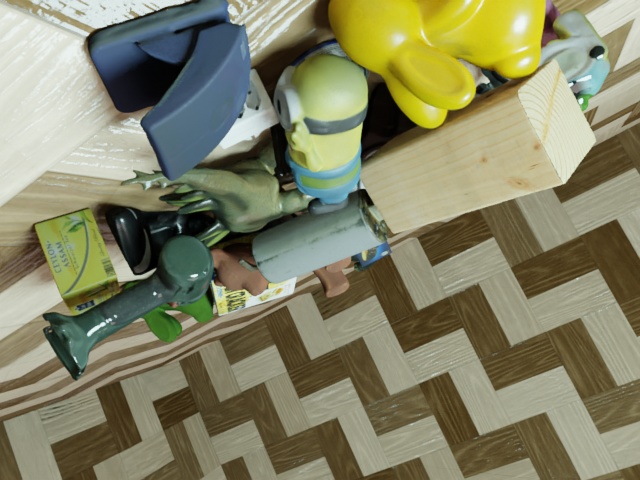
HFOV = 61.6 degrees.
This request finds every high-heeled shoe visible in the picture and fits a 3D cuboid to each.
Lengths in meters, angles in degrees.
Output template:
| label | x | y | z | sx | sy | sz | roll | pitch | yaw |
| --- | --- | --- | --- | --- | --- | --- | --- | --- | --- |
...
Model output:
| label | x | y | z | sx | sy | sz | roll | pitch | yaw |
| --- | --- | --- | --- | --- | --- | --- | --- | --- | --- |
| high-heeled shoe | -0.206 | -0.016 | 0.748 | 0.145 | 0.086 | 0.248 | -27 | 175 | -16 |

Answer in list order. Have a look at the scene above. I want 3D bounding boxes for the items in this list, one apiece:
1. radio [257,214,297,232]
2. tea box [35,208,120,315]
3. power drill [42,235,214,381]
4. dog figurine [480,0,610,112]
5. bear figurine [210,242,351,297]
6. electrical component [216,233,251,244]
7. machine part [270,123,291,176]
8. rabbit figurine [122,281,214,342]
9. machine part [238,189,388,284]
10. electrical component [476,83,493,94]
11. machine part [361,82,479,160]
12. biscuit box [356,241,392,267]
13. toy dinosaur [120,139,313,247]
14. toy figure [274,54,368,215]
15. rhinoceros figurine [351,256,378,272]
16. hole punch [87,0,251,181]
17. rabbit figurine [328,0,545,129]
| label | x | y | z | sx | sy | sz | roll | pitch | yaw |
| --- | --- | --- | --- | --- | --- | --- | --- | --- | --- |
| radio | -0.097 | 0.003 | 1.133 | 0.131 | 0.073 | 0.229 | -25 | 169 | 6 |
| tea box | -0.310 | 0.038 | 0.702 | 0.068 | 0.098 | 0.169 | -22 | 168 | -23 |
| power drill | -0.223 | 0.084 | 0.662 | 0.207 | 0.086 | 0.232 | -27 | 172 | -31 |
| dog figurine | 0.280 | -0.205 | 0.685 | 0.108 | 0.192 | 0.219 | -40 | 152 | 14 |
| bear figurine | -0.066 | 0.042 | 0.827 | 0.196 | 0.132 | 0.120 | -23 | 148 | -17 |
| electrical component | -0.170 | -0.012 | 0.960 | 0.102 | 0.045 | 0.078 | -19 | -163 | -20 |
| machine part | -0.015 | -0.123 | 0.638 | 0.039 | 0.084 | 0.139 | -4 | -166 | 32 |
| rabbit figurine | -0.301 | 0.118 | 1.067 | 0.170 | 0.159 | 0.121 | -10 | 180 | 0 |
| machine part | -0.001 | -0.002 | 0.708 | 0.243 | 0.079 | 0.079 | -23 | 172 | 24 |
| electrical component | 0.270 | -0.185 | 0.921 | 0.058 | 0.115 | 0.134 | -16 | 165 | -34 |
| machine part | 0.149 | -0.123 | 0.736 | 0.201 | 0.087 | 0.201 | 17 | 165 | -4 |
| biscuit box | 0.059 | -0.040 | 0.893 | 0.063 | 0.059 | 0.202 | -26 | 137 | 6 |
| toy dinosaur | -0.098 | -0.056 | 0.707 | 0.199 | 0.105 | 0.471 | -26 | 171 | 2 |
| toy figure | 0.006 | -0.103 | 0.541 | 0.089 | 0.082 | 0.180 | -26 | 144 | -9 |
| rhinoceros figurine | 0.033 | 0.011 | 1.029 | 0.190 | 0.073 | 0.112 | 10 | 164 | -21 |
| hole punch | -0.104 | -0.118 | 0.431 | 0.116 | 0.092 | 0.142 | -27 | 167 | -12 |
| rabbit figurine | 0.095 | -0.183 | 0.471 | 0.173 | 0.162 | 0.122 | -6 | 180 | -7 |
